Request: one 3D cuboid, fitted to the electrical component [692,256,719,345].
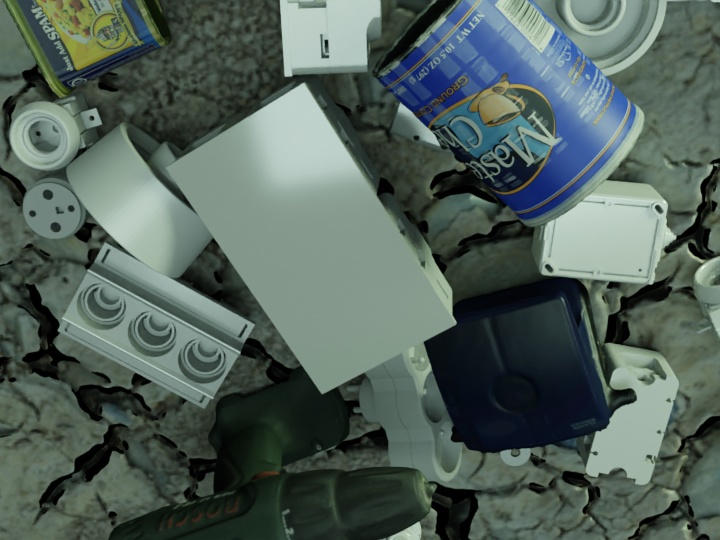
[{"bbox_3d":[0.274,0.022,0.790,0.066,0.048,0.055,-25,114,9],"label":"electrical component"}]

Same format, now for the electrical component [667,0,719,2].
[{"bbox_3d":[0.241,-0.236,0.693,0.079,0.063,0.121,-2,109,2],"label":"electrical component"}]

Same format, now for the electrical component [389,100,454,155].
[{"bbox_3d":[0.068,-0.123,0.746,0.077,0.043,0.079,15,108,-4],"label":"electrical component"}]

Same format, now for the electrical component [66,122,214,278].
[{"bbox_3d":[-0.141,-0.054,0.744,0.060,0.108,0.108,-43,103,8],"label":"electrical component"}]

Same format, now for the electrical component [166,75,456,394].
[{"bbox_3d":[-0.028,-0.026,0.722,0.105,0.060,0.186,-29,106,15],"label":"electrical component"}]

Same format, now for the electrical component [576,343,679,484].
[{"bbox_3d":[0.200,0.106,0.814,0.050,0.055,0.089,10,108,-2],"label":"electrical component"}]

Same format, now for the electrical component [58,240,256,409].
[{"bbox_3d":[-0.148,0.037,0.795,0.121,0.063,0.078,29,107,-8],"label":"electrical component"}]

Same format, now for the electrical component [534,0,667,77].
[{"bbox_3d":[0.151,-0.179,0.716,0.108,0.060,0.108,0,109,1],"label":"electrical component"}]

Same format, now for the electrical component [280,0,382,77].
[{"bbox_3d":[-0.019,-0.225,0.681,0.060,0.105,0.186,-2,109,2],"label":"electrical component"}]

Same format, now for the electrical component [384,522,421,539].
[{"bbox_3d":[0.028,0.206,0.844,0.040,0.078,0.040,-1,96,-5],"label":"electrical component"}]

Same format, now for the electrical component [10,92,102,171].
[{"bbox_3d":[-0.217,-0.097,0.755,0.066,0.055,0.048,-15,108,6],"label":"electrical component"}]

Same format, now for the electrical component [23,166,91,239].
[{"bbox_3d":[-0.213,-0.050,0.772,0.045,0.055,0.045,0,109,1],"label":"electrical component"}]

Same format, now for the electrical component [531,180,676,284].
[{"bbox_3d":[0.174,-0.030,0.766,0.096,0.061,0.061,5,108,0],"label":"electrical component"}]

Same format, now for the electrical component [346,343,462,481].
[{"bbox_3d":[0.024,0.097,0.819,0.074,0.052,0.138,-6,110,30],"label":"electrical component"}]
